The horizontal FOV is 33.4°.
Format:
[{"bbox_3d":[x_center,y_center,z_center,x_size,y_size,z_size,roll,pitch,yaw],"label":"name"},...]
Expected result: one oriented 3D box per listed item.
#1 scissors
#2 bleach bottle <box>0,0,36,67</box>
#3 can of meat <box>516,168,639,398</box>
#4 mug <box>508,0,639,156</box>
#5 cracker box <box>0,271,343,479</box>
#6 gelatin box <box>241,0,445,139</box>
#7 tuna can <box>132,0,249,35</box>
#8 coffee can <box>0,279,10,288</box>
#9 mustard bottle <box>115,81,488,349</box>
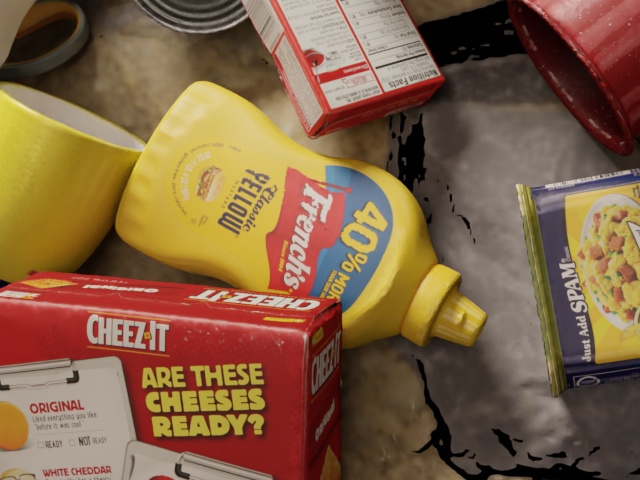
[{"bbox_3d":[-0.233,-0.112,0.602,0.201,0.016,0.096,-15,68,-8],"label":"scissors"},{"bbox_3d":[-0.210,-0.093,0.545,0.251,0.068,0.102,-43,94,-3],"label":"bleach bottle"},{"bbox_3d":[0.142,0.017,0.502,0.084,0.057,0.102,-10,83,12],"label":"can of meat"},{"bbox_3d":[0.154,-0.091,0.499,0.081,0.093,0.117,-37,108,4],"label":"mug"},{"bbox_3d":[-0.076,0.129,0.516,0.164,0.072,0.214,5,102,15],"label":"cracker box"},{"bbox_3d":[0.011,-0.102,0.544,0.073,0.030,0.089,-20,78,-28],"label":"gelatin box"},{"bbox_3d":[-0.064,-0.155,0.566,0.086,0.033,0.086,0,111,1],"label":"tuna can"},{"bbox_3d":[-0.210,0.057,0.548,0.103,0.140,0.103,-1,84,15],"label":"coffee can"},{"bbox_3d":[-0.004,0.001,0.541,0.192,0.058,0.096,28,87,15],"label":"mustard bottle"}]
